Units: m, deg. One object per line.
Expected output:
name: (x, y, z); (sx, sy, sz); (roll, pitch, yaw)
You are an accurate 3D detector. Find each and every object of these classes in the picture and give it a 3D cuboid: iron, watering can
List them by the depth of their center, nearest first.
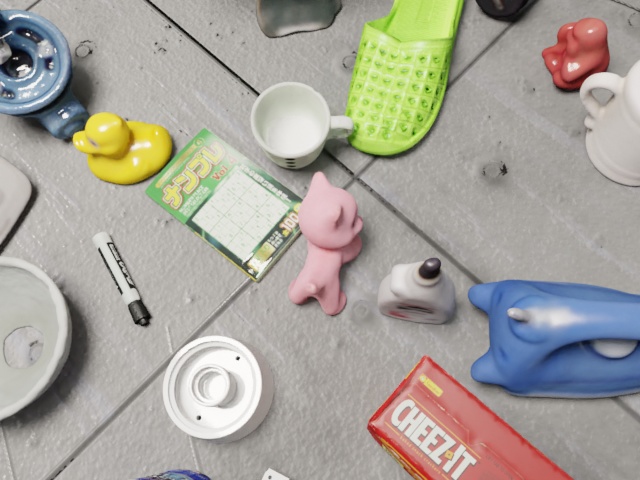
iron: (0.275, 0.083, 0.529); (0.258, 0.141, 0.118); (0, 72, 4)
watering can: (0.356, -0.137, 0.567); (0.172, 0.194, 0.101); (-3, 72, 3)

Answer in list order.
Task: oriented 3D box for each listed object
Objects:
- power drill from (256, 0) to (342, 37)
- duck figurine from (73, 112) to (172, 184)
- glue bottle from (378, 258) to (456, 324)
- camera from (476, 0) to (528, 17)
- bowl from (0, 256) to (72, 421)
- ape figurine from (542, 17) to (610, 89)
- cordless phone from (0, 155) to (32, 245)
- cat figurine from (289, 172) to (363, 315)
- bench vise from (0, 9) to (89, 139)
power drill: (-0.044, -0.331, 0.651); (0.229, 0.208, 0.075); (-11, 71, 0)
duck figurine: (-0.229, -0.115, 0.657); (0.104, 0.086, 0.077); (-13, 71, 0)
glue bottle: (0.094, 0.044, 0.537); (0.078, 0.173, 0.037); (5, 72, 6)
camera: (0.229, -0.355, 0.696); (0.143, 0.101, 0.137); (27, 76, 12)
bowl: (-0.329, 0.106, 0.598); (0.167, 0.075, 0.167); (-1, 72, 4)
ape figurine: (0.297, -0.218, 0.652); (0.076, 0.092, 0.078); (26, 76, 12)
cordless phone: (-0.408, -0.050, 0.596); (0.094, 0.185, 0.148); (23, 75, 11)
cat figurine: (0.005, 0.002, 0.586); (0.067, 0.118, 0.128); (12, 73, 8)
bench vise: (-0.374, -0.222, 0.632); (0.207, 0.220, 0.121); (28, 76, 12)
